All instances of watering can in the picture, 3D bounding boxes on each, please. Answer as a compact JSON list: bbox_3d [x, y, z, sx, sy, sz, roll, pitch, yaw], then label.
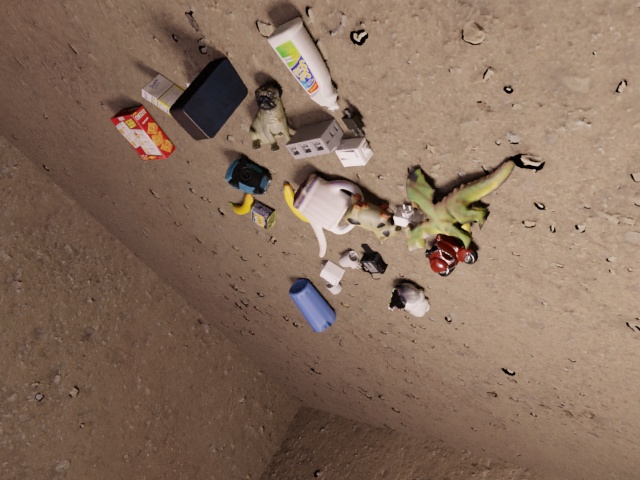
[{"bbox_3d":[0.005,-0.087,1.723,0.224,0.340,0.106,34,42,-3],"label":"watering can"}]

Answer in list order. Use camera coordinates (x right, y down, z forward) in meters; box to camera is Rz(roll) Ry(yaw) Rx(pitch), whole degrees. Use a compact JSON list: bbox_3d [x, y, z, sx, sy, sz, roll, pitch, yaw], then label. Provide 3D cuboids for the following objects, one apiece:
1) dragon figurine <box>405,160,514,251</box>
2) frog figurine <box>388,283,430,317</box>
[{"bbox_3d":[0.339,-0.106,1.402,0.244,0.400,0.124,31,44,15],"label":"dragon figurine"},{"bbox_3d":[0.344,0.220,1.905,0.159,0.125,0.135,5,-29,-25],"label":"frog figurine"}]
